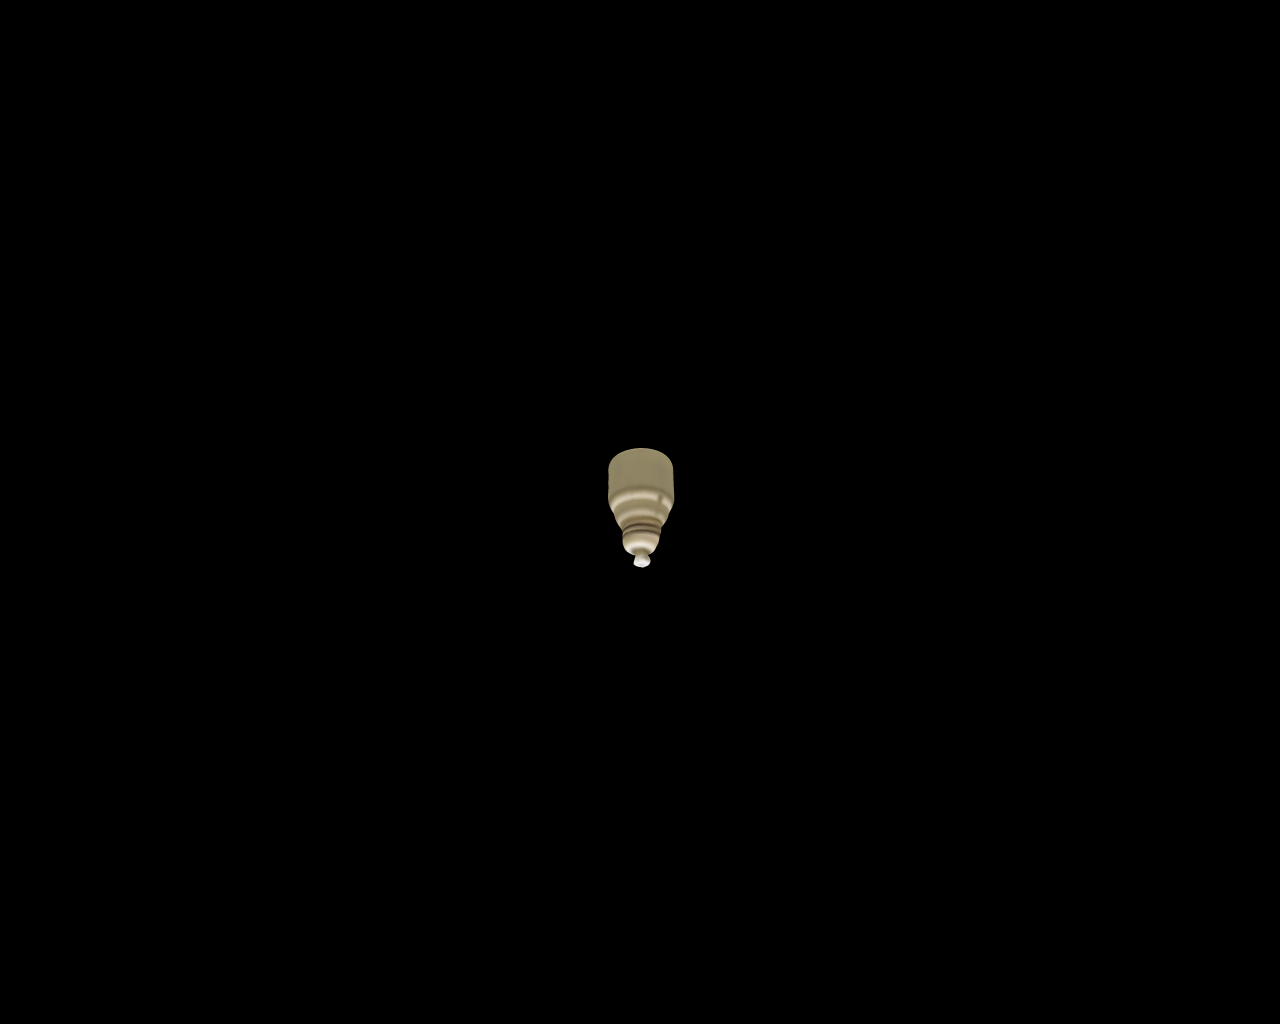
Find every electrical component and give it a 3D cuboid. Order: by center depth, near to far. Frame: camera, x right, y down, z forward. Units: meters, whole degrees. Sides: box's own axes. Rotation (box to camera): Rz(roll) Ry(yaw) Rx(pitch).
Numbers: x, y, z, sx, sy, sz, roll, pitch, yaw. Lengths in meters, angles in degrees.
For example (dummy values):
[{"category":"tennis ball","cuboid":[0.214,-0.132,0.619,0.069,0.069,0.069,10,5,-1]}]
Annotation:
[{"category":"electrical component","cuboid":[0.001,-0.003,0.650,0.040,0.078,0.040,0,-30,0]}]
